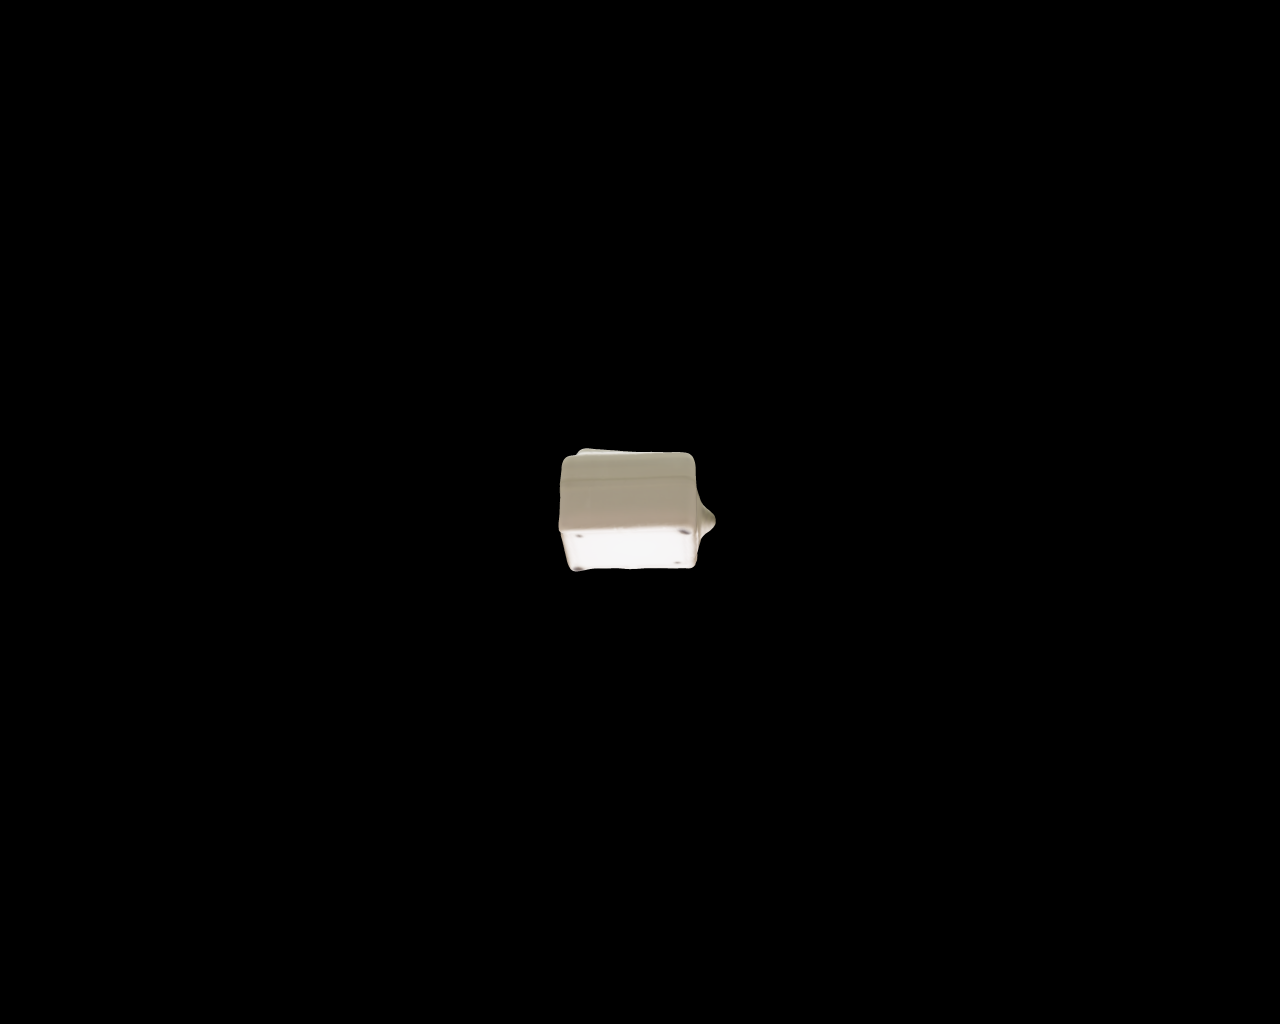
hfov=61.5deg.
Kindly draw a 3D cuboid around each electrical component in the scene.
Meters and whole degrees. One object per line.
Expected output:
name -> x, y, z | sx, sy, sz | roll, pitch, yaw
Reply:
electrical component -> 0.001, -0.003, 0.650 | 0.096, 0.061, 0.061 | -1, -28, 2
